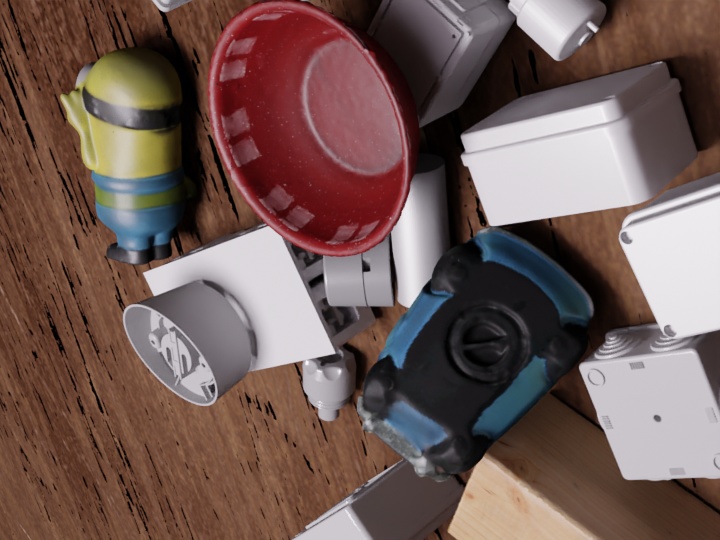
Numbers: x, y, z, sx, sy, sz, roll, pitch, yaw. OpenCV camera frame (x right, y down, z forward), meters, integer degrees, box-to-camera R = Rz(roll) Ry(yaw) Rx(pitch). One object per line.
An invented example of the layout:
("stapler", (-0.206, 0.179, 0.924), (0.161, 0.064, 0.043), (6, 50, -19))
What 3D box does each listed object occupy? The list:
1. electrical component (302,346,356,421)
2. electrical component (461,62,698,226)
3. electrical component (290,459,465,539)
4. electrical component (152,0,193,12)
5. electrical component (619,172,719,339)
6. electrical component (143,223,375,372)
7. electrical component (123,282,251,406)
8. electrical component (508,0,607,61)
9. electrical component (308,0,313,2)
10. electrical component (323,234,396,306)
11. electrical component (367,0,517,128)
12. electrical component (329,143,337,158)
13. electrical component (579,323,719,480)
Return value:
("electrical component", (-0.025, 0.094, 0.874), (0.043, 0.043, 0.062), (24, 129, 31))
("electrical component", (0.124, -0.071, 0.616), (0.113, 0.078, 0.057), (-7, 110, 45))
("electrical component", (0.012, 0.199, 0.852), (0.056, 0.109, 0.109), (55, 137, 7))
("electrical component", (-0.122, -0.238, 0.735), (0.099, 0.100, 0.048), (51, 150, 9))
("electrical component", (0.209, -0.014, 0.585), (0.113, 0.057, 0.078), (-20, 98, 47))
("electrical component", (-0.082, 0.020, 0.872), (0.186, 0.060, 0.105), (-16, 101, 46))
("electrical component", (-0.136, 0.060, 0.850), (0.099, 0.064, 0.099), (22, 126, 33))
("electrical component", (0.104, -0.155, 0.613), (0.078, 0.040, 0.040), (47, 136, 13))
("electrical component", (-0.026, -0.202, 0.681), (0.066, 0.077, 0.047), (-15, 102, 46))
("electrical component", (0.000, 0.000, 0.776), (0.047, 0.055, 0.055), (-4, 115, 5))
("electrical component", (0.049, -0.145, 0.655), (0.061, 0.061, 0.096), (45, 136, 13))
("electrical component", (-0.023, -0.117, 0.738), (0.096, 0.061, 0.061), (39, 134, 20))
("electrical component", (0.193, 0.080, 0.660), (0.100, 0.048, 0.099), (-14, 102, 46))
